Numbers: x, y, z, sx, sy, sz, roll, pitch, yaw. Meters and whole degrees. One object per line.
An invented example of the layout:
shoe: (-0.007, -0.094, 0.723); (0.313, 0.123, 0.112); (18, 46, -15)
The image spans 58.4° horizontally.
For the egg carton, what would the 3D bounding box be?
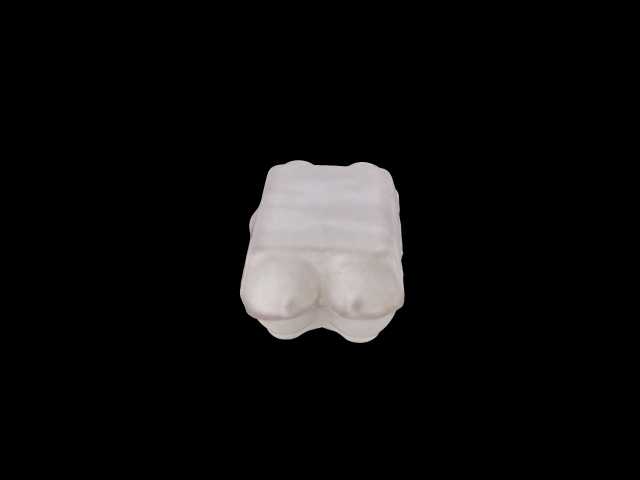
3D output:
egg carton: (0.004, 0.001, 0.400); (0.107, 0.069, 0.150); (2, 40, 2)
